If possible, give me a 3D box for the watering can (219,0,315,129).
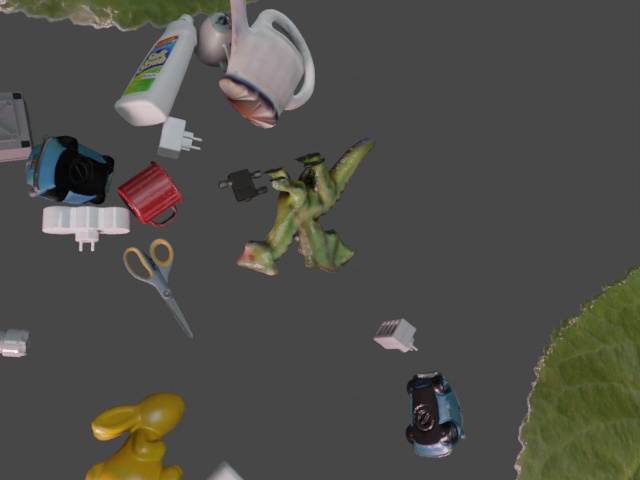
[{"bbox_3d":[-0.127,-0.368,1.021,0.342,0.104,0.227,40,69,-48],"label":"watering can"}]

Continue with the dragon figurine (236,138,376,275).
[{"bbox_3d":[0.003,-0.054,1.066,0.415,0.122,0.240,-25,105,-32],"label":"dragon figurine"}]
